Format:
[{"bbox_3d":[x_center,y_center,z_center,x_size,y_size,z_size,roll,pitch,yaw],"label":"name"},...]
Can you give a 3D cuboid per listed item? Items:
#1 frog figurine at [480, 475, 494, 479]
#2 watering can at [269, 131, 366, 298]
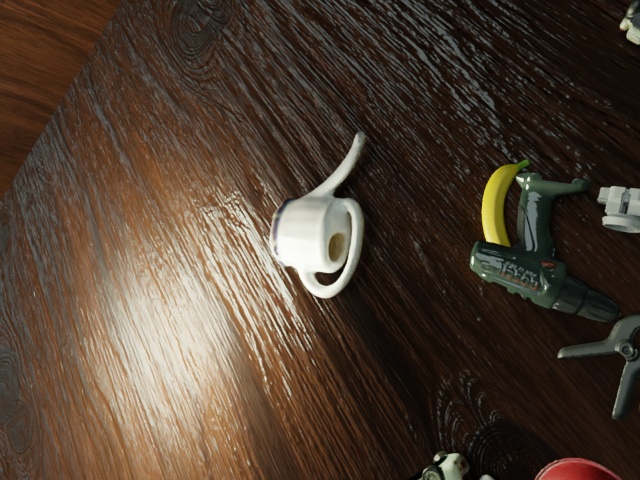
[{"bbox_3d":[0.239,0.458,0.804,0.160,0.135,0.124,-29,21,-4],"label":"frog figurine"},{"bbox_3d":[0.003,-0.055,1.099,0.224,0.350,0.103,3,-8,39],"label":"watering can"}]
